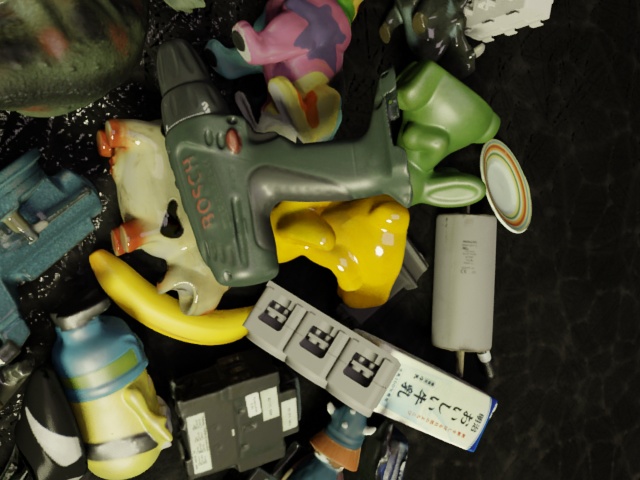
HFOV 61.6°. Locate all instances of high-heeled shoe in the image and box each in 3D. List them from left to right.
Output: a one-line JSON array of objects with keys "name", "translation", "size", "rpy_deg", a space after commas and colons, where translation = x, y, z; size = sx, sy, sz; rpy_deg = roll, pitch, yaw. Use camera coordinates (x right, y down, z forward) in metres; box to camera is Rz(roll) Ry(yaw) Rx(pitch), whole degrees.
[{"name": "high-heeled shoe", "translation": [-0.283, 0.227, 0.457], "size": [0.145, 0.086, 0.248], "rpy_deg": [-16, 121, -43]}]

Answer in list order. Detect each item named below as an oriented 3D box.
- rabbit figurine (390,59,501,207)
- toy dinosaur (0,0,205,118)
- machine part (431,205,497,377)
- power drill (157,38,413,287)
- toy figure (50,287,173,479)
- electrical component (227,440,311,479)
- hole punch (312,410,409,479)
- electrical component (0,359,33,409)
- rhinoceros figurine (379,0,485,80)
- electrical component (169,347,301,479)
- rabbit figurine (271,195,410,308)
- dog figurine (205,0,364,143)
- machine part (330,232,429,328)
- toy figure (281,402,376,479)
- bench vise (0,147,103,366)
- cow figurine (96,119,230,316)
[{"name": "rabbit figurine", "translation": [0.118, -0.103, 0.638], "size": [0.159, 0.121, 0.170], "rpy_deg": [32, 103, -17]}, {"name": "toy dinosaur", "translation": [-0.194, -0.172, 0.400], "size": [0.192, 0.131, 0.405], "rpy_deg": [12, 56, -13]}, {"name": "machine part", "translation": [0.183, 0.051, 0.683], "size": [0.079, 0.079, 0.243], "rpy_deg": [3, 90, -26]}, {"name": "power drill", "translation": [-0.031, -0.085, 0.452], "size": [0.207, 0.086, 0.232], "rpy_deg": [-10, 82, 4]}, {"name": "toy figure", "translation": [-0.202, 0.139, 0.509], "size": [0.089, 0.082, 0.180], "rpy_deg": [-21, 109, -7]}, {"name": "electrical component", "translation": [-0.063, 0.274, 0.600], "size": [0.074, 0.048, 0.119], "rpy_deg": [43, 71, -23]}, {"name": "hole punch", "translation": [0.056, 0.268, 0.626], "size": [0.092, 0.116, 0.142], "rpy_deg": [24, 84, -33]}, {"name": "electrical component", "translation": [-0.297, 0.134, 0.458], "size": [0.045, 0.102, 0.078], "rpy_deg": [47, 48, -22]}, {"name": "rhinoceros figurine", "translation": [0.127, -0.278, 0.646], "size": [0.112, 0.073, 0.190], "rpy_deg": [-37, 107, -30]}, {"name": "electrical component", "translation": [-0.085, 0.181, 0.566], "size": [0.134, 0.058, 0.114], "rpy_deg": [-10, 114, -24]}, {"name": "rabbit figurine", "translation": [-0.001, -0.002, 0.561], "size": [0.173, 0.162, 0.122], "rpy_deg": [6, 74, 0]}, {"name": "dog figurine", "translation": [0.005, -0.213, 0.571], "size": [0.219, 0.108, 0.191], "rpy_deg": [-40, 108, -21]}, {"name": "machine part", "translation": [0.074, 0.052, 0.658], "size": [0.139, 0.039, 0.084], "rpy_deg": [-41, 114, -19]}, {"name": "toy figure", "translation": [0.004, 0.242, 0.575], "size": [0.064, 0.058, 0.154], "rpy_deg": [34, 77, -6]}, {"name": "bench vise", "translation": [-0.306, -0.018, 0.418], "size": [0.223, 0.129, 0.240], "rpy_deg": [-43, 115, -19]}, {"name": "cow figurine", "translation": [-0.136, -0.022, 0.524], "size": [0.127, 0.085, 0.194], "rpy_deg": [-11, 89, -28]}]
